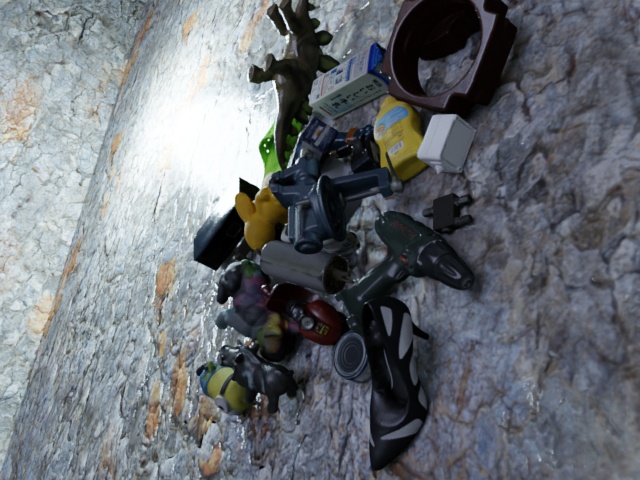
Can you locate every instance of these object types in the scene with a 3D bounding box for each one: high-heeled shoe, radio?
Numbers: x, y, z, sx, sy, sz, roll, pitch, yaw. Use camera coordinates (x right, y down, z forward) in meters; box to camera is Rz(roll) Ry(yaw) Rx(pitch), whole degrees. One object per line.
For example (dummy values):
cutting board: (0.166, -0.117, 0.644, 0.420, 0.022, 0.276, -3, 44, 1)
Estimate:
high-heeled shoe: (0.088, 0.209, 0.786, 0.086, 0.145, 0.248, 6, 73, 53)
radio: (-0.241, -0.039, 1.385, 0.229, 0.073, 0.131, -52, 28, 21)

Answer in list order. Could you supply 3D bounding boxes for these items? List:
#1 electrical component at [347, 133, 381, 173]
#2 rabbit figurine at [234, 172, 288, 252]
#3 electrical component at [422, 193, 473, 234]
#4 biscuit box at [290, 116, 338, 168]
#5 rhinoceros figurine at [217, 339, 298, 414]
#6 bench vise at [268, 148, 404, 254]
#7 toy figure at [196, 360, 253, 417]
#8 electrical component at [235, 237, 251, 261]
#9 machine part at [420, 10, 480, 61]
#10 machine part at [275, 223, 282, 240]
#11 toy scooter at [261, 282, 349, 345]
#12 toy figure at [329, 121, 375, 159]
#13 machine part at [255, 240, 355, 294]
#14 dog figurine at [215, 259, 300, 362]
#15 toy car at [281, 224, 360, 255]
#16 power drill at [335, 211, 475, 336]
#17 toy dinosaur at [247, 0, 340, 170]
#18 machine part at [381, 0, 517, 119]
electrical component: (0.100, -0.140, 1.031, 0.048, 0.074, 0.119, -36, 49, 34)
rabbit figurine: (-0.118, -0.060, 1.179, 0.163, 0.121, 0.173, 28, 95, 32)
electrical component: (0.208, -0.041, 0.881, 0.094, 0.021, 0.063, -17, 58, 45)
biscuit box: (-0.018, -0.172, 1.119, 0.063, 0.059, 0.202, -59, 0, -20)
rhinoceros figurine: (-0.128, 0.256, 1.038, 0.191, 0.112, 0.073, 13, 36, 42)
bench vise: (0.030, -0.086, 0.961, 0.241, 0.128, 0.224, -14, 45, 19)
toy figure: (-0.204, 0.307, 1.153, 0.180, 0.082, 0.089, 22, 90, 56)
electrical component: (-0.170, 0.015, 1.309, 0.102, 0.045, 0.078, -56, 9, 9)
machine part: (0.239, -0.436, 1.038, 0.179, 0.056, 0.179, -29, 50, 41)
machine part: (-0.108, -0.025, 1.257, 0.084, 0.039, 0.139, -26, 53, 52)
toy scooter: (-0.037, 0.128, 0.998, 0.184, 0.135, 0.075, 36, 98, 52)
toy figure: (0.064, -0.206, 1.126, 0.155, 0.057, 0.064, -4, 81, 46)
machine part: (-0.034, 0.051, 1.052, 0.244, 0.079, 0.079, 12, 79, 38)
dog figurine: (-0.115, 0.143, 1.105, 0.219, 0.108, 0.191, 8, 94, 48)
toy car: (-0.002, -0.003, 1.079, 0.202, 0.073, 0.056, 6, 74, 53)
power drill: (0.124, 0.065, 0.879, 0.207, 0.086, 0.232, -56, 35, 19)
toy dinosaur: (-0.059, -0.383, 1.258, 0.105, 0.198, 0.471, 24, 98, 55)
machine part: (0.218, -0.323, 0.927, 0.202, 0.087, 0.200, 31, 110, 41)
